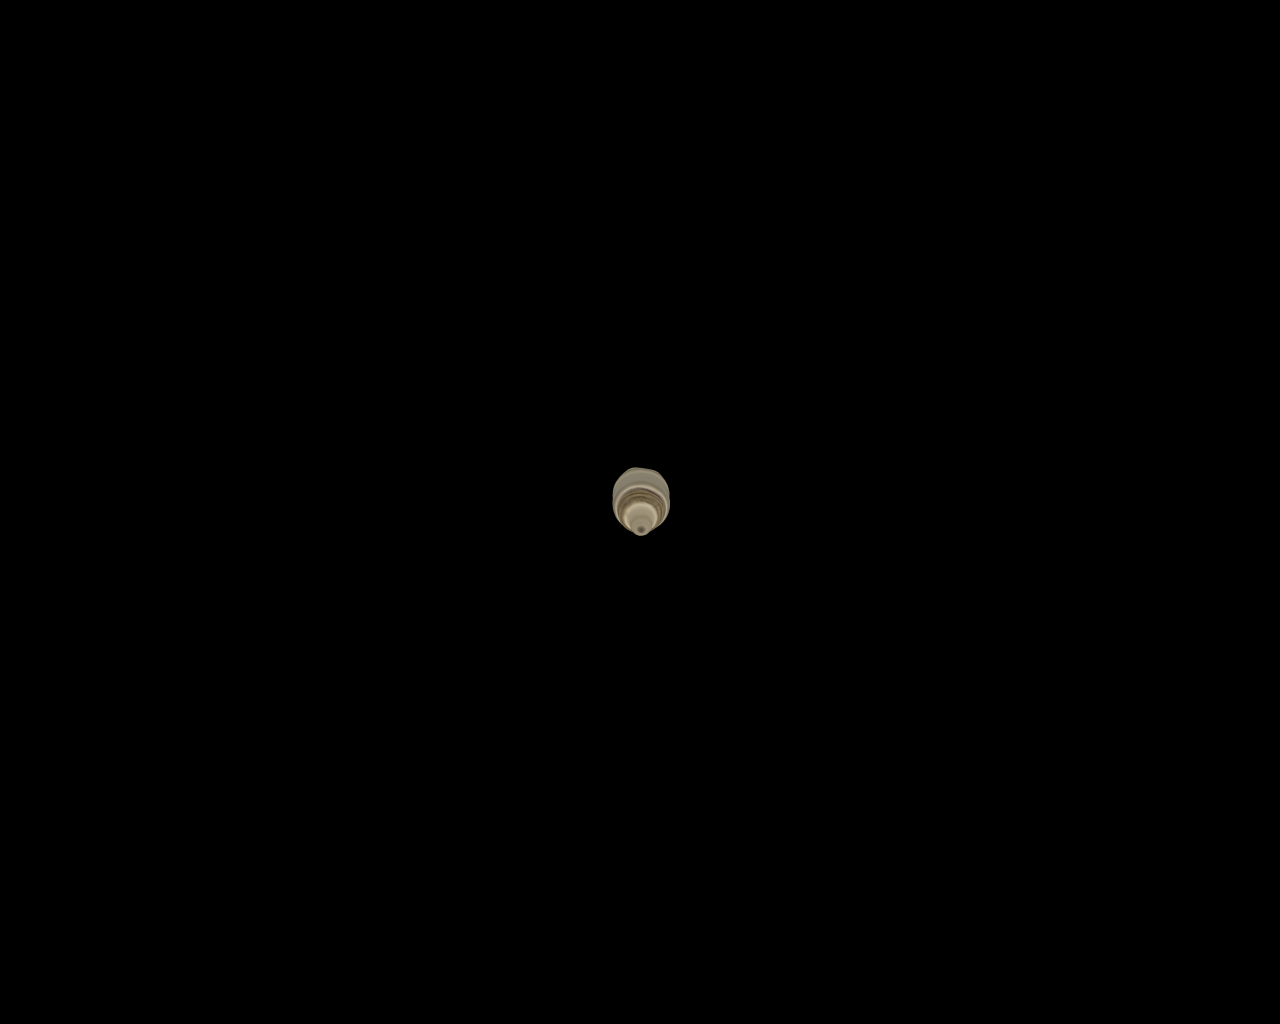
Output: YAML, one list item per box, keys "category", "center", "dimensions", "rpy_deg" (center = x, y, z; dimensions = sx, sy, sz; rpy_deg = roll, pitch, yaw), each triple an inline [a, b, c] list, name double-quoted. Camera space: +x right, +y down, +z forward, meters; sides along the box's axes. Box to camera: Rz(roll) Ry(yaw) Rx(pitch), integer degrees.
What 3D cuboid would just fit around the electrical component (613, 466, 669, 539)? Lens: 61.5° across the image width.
- category: "electrical component"
  center: [0.001, -0.003, 0.650]
  dimensions: [0.035, 0.035, 0.061]
  rpy_deg: [0, 25, 0]
